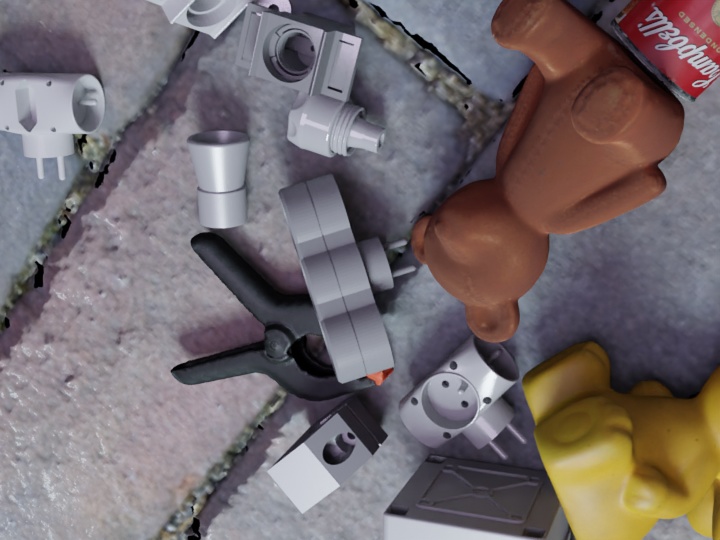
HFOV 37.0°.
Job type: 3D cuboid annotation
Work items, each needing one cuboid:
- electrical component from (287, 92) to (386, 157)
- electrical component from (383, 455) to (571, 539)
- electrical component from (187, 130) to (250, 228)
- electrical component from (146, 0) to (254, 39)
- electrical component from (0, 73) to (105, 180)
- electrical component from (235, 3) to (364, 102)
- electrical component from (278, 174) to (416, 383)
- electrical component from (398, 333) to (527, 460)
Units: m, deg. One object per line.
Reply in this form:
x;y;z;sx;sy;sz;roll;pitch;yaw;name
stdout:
-0.014;-0.096;0.718;0.062;0.043;0.043;20;111;13;electrical component
0.081;0.175;0.726;0.109;0.109;0.056;5;104;19;electrical component
-0.098;-0.062;0.762;0.044;0.044;0.065;6;112;19;electrical component
-0.081;-0.217;0.695;0.121;0.079;0.063;-39;67;25;electrical component
-0.232;-0.106;0.797;0.077;0.043;0.079;5;107;20;electrical component
-0.035;-0.143;0.701;0.081;0.064;0.042;21;113;14;electrical component
0.000;0.000;0.726;0.074;0.052;0.138;-18;82;-5;electrical component
0.080;0.096;0.738;0.079;0.044;0.077;46;115;3;electrical component
